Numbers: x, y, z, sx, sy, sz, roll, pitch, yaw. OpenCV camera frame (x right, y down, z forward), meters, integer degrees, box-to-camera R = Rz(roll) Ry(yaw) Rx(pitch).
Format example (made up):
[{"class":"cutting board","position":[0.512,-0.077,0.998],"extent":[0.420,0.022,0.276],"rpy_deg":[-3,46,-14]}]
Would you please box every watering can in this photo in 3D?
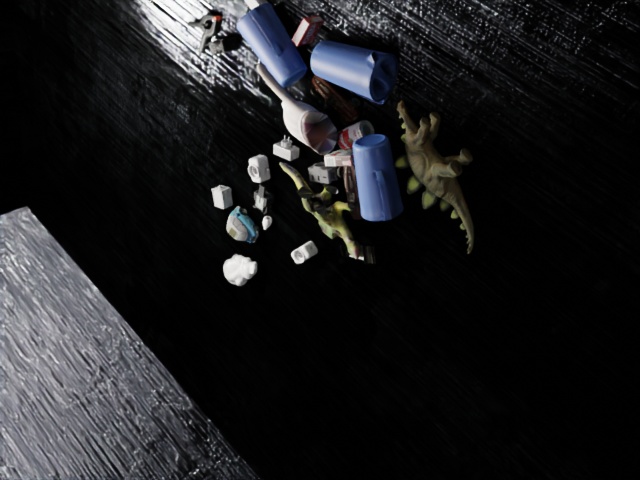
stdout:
[{"class":"watering can","position":[-0.064,-0.389,1.598],"extent":[0.341,0.104,0.228],"rpy_deg":[49,177,-38]}]

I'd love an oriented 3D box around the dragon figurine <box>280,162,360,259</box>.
[{"class":"dragon figurine","position":[0.005,-0.089,1.772],"extent":[0.416,0.123,0.237],"rpy_deg":[45,159,30]}]

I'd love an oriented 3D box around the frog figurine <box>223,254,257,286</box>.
[{"class":"frog figurine","position":[-0.340,0.134,2.226],"extent":[0.160,0.123,0.136],"rpy_deg":[14,102,51]}]
